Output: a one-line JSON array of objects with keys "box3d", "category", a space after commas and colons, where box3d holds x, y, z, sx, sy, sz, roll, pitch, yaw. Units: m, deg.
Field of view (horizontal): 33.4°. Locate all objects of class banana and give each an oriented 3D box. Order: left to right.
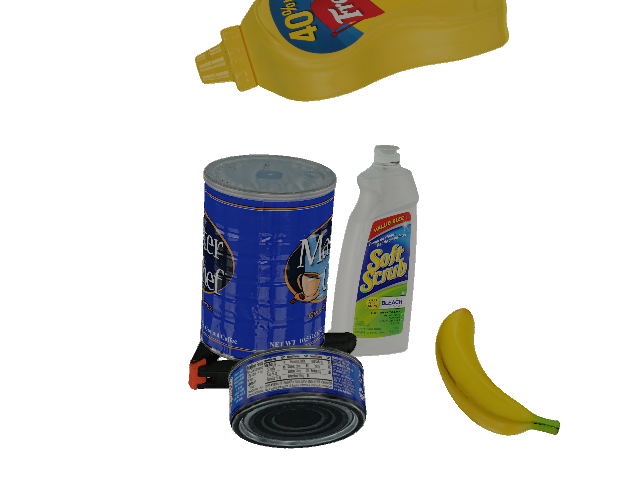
[{"box3d": [0.142, 0.121, 0.978, 0.069, 0.037, 0.198, 6, 27, -22], "category": "banana"}]

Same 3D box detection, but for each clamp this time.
[{"box3d": [-0.063, 0.094, 1.057, 0.171, 0.039, 0.120, -15, 37, -30], "category": "clamp"}]

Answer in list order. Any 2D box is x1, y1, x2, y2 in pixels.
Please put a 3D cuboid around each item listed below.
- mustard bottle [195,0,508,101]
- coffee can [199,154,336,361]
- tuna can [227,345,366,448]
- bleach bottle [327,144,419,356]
[{"box3d": [0.014, -0.135, 0.674, 0.191, 0.096, 0.058, -17, -38, 1], "category": "mustard bottle"}, {"box3d": [-0.043, 0.013, 0.844, 0.103, 0.140, 0.103, 3, 20, -1], "category": "coffee can"}, {"box3d": [-0.014, 0.099, 0.661, 0.086, 0.034, 0.086, -3, -32, -2], "category": "tuna can"}, {"box3d": [0.065, 0.011, 1.285, 0.102, 0.251, 0.068, -2, 16, -17], "category": "bleach bottle"}]
